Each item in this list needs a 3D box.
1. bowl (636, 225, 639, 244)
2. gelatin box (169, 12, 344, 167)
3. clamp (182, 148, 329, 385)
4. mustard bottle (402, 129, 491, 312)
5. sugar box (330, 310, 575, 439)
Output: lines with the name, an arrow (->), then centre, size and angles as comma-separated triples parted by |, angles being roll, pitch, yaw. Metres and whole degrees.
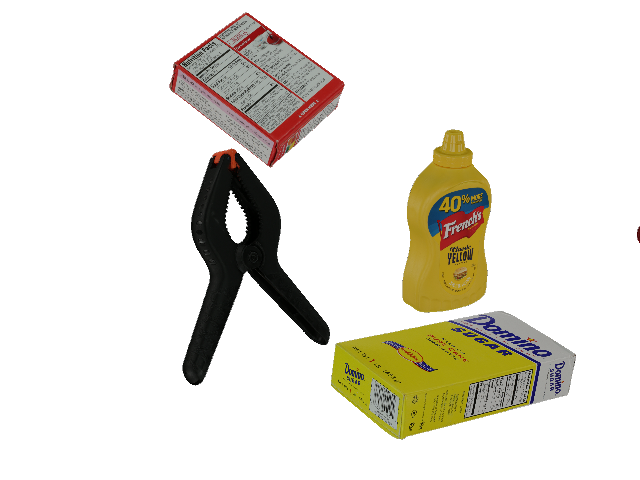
bowl -> 0.421, 0.023, 1.147 | 0.162, 0.055, 0.162 | -1, 25, 0
gelatin box -> -0.042, -0.100, 0.696 | 0.073, 0.089, 0.030 | -45, -14, -33
clamp -> -0.064, 0.020, 0.997 | 0.164, 0.210, 0.036 | -4, -1, -40
mustard bottle -> 0.136, -0.023, 1.132 | 0.096, 0.192, 0.058 | -10, 24, -26
sugar box -> 0.107, 0.102, 0.850 | 0.175, 0.048, 0.093 | -11, 27, -32
